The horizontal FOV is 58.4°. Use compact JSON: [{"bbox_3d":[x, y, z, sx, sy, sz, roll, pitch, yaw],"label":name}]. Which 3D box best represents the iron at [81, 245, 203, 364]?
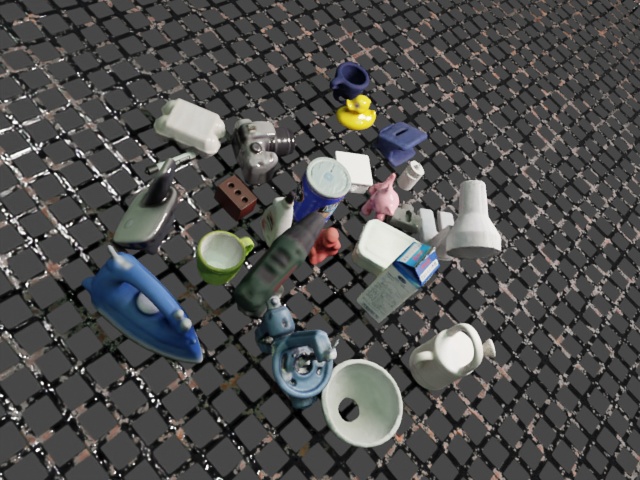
[{"bbox_3d":[-0.298,0.115,1.030,0.258,0.141,0.119,40,55,2],"label":"iron"}]

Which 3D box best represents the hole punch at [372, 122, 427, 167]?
[{"bbox_3d":[0.206,-0.261,1.487,0.109,0.091,0.101,-34,79,-34],"label":"hole punch"}]

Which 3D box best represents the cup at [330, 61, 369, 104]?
[{"bbox_3d":[0.062,-0.401,1.504,0.118,0.095,0.091,-28,75,-32],"label":"cup"}]

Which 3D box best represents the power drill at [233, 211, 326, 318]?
[{"bbox_3d":[-0.089,0.061,1.107,0.075,0.208,0.230,38,55,2],"label":"power drill"}]

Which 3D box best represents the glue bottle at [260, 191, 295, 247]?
[{"bbox_3d":[-0.082,-0.053,1.197,0.037,0.173,0.078,-13,68,-28],"label":"glue bottle"}]

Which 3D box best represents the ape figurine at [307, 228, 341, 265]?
[{"bbox_3d":[0.012,0.004,1.253,0.078,0.092,0.076,11,58,-17],"label":"ape figurine"}]

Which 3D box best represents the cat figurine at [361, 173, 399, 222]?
[{"bbox_3d":[0.154,-0.103,1.358,0.067,0.117,0.128,26,55,-7],"label":"cat figurine"}]

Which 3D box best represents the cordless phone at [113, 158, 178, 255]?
[{"bbox_3d":[-0.326,-0.068,1.096,0.094,0.185,0.147,21,56,-10],"label":"cordless phone"}]

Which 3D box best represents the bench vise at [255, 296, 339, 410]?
[{"bbox_3d":[-0.050,0.194,1.041,0.207,0.219,0.122,47,56,8],"label":"bench vise"}]

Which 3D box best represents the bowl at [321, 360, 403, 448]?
[{"bbox_3d":[0.071,0.321,1.108,0.168,0.074,0.167,10,59,-17],"label":"bowl"}]

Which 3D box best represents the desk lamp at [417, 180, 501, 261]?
[{"bbox_3d":[0.320,-0.029,1.327,0.118,0.213,0.203,7,59,-19],"label":"desk lamp"}]

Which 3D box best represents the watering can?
[{"bbox_3d":[0.276,0.231,1.172,0.173,0.194,0.101,-23,73,-31],"label":"watering can"}]

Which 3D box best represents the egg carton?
[{"bbox_3d":[-0.290,-0.251,1.286,0.150,0.069,0.107,20,56,-11],"label":"egg carton"}]

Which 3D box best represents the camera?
[{"bbox_3d":[-0.121,-0.216,1.318,0.137,0.100,0.143,-9,66,-27],"label":"camera"}]

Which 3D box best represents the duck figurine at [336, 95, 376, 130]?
[{"bbox_3d":[0.103,-0.340,1.492,0.105,0.086,0.077,4,61,-21],"label":"duck figurine"}]
